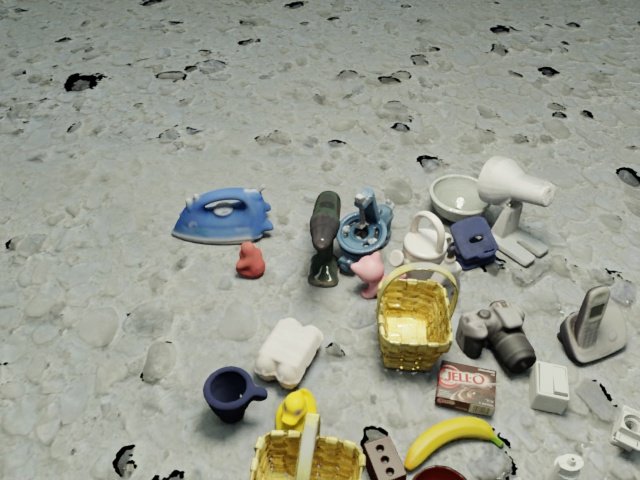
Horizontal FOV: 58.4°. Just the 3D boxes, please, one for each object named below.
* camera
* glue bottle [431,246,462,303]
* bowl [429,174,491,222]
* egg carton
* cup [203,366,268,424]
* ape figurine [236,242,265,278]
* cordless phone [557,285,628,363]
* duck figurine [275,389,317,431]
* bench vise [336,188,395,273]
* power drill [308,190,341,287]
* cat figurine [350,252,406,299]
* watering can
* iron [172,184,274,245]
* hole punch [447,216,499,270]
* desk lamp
[{"bbox_3d":[0.376,0.203,1.188,0.143,0.101,0.136,-10,44,-12],"label":"camera"},{"bbox_3d":[0.279,0.078,1.265,0.078,0.173,0.037,-13,45,-15],"label":"glue bottle"},{"bbox_3d":[0.370,-0.099,1.529,0.167,0.075,0.167,1,43,-1],"label":"bowl"},{"bbox_3d":[-0.063,0.228,1.166,0.107,0.069,0.150,18,45,16],"label":"egg carton"},{"bbox_3d":[-0.154,0.299,1.068,0.117,0.095,0.091,5,43,3],"label":"cup"},{"bbox_3d":[-0.165,0.041,1.347,0.078,0.092,0.076,-30,52,-30],"label":"ape figurine"},{"bbox_3d":[0.581,0.159,1.181,0.148,0.185,0.094,-17,46,-19],"label":"cordless phone"},{"bbox_3d":[-0.044,0.314,1.063,0.077,0.086,0.105,16,45,15],"label":"duck figurine"},{"bbox_3d":[0.108,-0.055,1.365,0.121,0.220,0.207,13,44,12],"label":"bench vise"},{"bbox_3d":[0.012,0.005,1.307,0.075,0.208,0.229,4,43,2],"label":"power drill"},{"bbox_3d":[0.134,0.081,1.297,0.127,0.118,0.067,15,45,14],"label":"cat figurine"},{"bbox_3d":[0.235,0.022,1.307,0.100,0.194,0.173,25,48,23],"label":"watering can"},{"bbox_3d":[-0.248,-0.074,1.429,0.258,0.141,0.118,-6,44,-8],"label":"iron"},{"bbox_3d":[0.378,0.006,1.406,0.109,0.091,0.101,-16,46,-18],"label":"hole punch"},{"bbox_3d":[0.483,-0.081,1.413,0.118,0.214,0.202,-29,51,-29],"label":"desk lamp"}]
